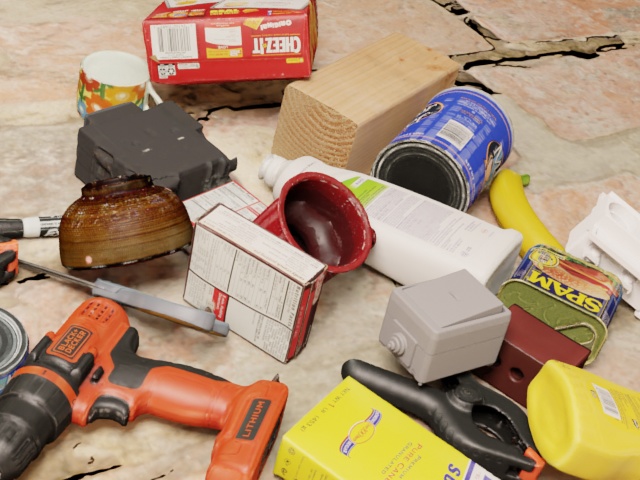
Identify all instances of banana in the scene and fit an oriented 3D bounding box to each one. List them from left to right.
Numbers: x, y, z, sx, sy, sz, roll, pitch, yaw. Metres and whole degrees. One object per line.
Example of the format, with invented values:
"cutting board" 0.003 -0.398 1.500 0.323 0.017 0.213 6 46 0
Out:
"banana" 0.213 -0.018 1.078 0.069 0.037 0.198 4 38 -15

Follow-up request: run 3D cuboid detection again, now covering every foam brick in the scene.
"foam brick" 0.176 0.102 0.898 0.078 0.053 0.051 32 40 22

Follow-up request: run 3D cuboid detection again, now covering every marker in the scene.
"marker" -0.225 -0.012 0.926 0.120 0.020 0.020 -4 41 -24

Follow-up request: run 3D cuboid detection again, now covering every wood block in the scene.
"wood block" 0.050 -0.139 1.129 0.090 0.091 0.205 32 40 21

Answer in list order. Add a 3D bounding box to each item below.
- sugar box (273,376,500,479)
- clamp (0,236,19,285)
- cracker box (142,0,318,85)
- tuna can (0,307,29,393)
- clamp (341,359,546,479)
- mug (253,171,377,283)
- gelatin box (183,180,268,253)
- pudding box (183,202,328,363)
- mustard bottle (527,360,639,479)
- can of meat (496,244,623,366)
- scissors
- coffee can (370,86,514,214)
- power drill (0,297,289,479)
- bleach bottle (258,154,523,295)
"sugar box" 0.063 0.179 0.763 0.176 0.048 0.093 30 39 20
"clamp" -0.344 0.018 0.829 0.209 0.036 0.165 -11 44 -30
"cracker box" -0.086 -0.223 1.135 0.164 0.072 0.213 -2 21 3
"tuna can" -0.256 0.084 0.778 0.086 0.034 0.086 10 37 -8
"clamp" 0.113 0.127 0.856 0.172 0.039 0.120 36 45 21
"mug" -0.006 0.001 0.919 0.117 0.082 0.093 1 65 -35
"gelatin box" -0.086 -0.012 0.968 0.073 0.030 0.089 37 41 27
"pudding box" -0.055 0.035 0.868 0.114 0.090 0.039 29 40 17
"mustard bottle" 0.257 0.160 0.828 0.191 0.058 0.096 20 29 -17
"can of meat" 0.218 0.056 0.970 0.102 0.057 0.083 27 36 14
"scissors" -0.156 0.047 0.866 0.202 0.016 0.096 13 -10 35
"coffee can" 0.125 -0.082 1.073 0.103 0.103 0.140 27 38 14
"power drill" -0.128 0.126 0.751 0.188 0.057 0.184 20 37 6
"bleach bottle" 0.056 -0.020 1.004 0.251 0.068 0.102 28 37 20
